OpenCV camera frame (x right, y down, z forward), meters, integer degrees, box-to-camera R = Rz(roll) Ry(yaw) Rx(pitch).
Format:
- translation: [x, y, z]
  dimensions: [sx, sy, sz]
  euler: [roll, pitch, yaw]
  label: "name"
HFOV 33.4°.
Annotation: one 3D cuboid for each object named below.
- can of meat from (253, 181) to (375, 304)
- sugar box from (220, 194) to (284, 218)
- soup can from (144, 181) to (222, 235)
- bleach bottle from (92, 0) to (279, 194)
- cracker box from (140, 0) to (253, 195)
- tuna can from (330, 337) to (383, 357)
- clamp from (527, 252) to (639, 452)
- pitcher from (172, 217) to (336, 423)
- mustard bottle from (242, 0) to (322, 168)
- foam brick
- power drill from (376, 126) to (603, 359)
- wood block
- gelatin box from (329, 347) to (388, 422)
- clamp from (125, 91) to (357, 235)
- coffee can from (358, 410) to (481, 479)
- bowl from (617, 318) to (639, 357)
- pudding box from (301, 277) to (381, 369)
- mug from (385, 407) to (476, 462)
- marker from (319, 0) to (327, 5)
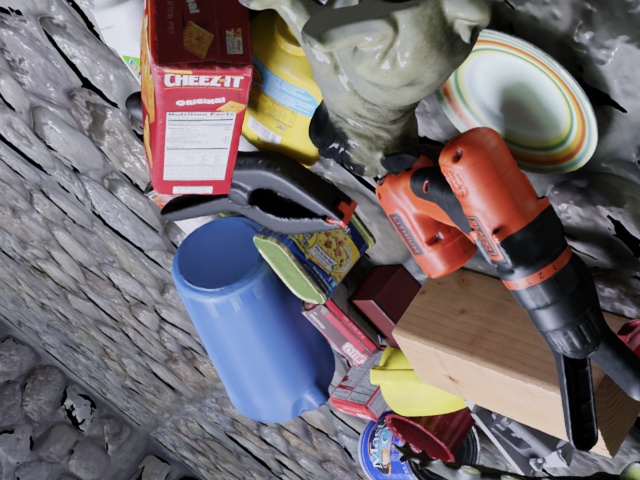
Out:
- translation: [-0.007, 0.001, 1.050]
  dimensions: [0.058, 0.083, 0.102]
  euler: [10, 145, 51]
  label: "can of meat"
- translation: [-0.088, -0.057, 1.114]
  dimensions: [0.176, 0.048, 0.093]
  euler: [43, 158, -22]
  label: "sugar box"
- translation: [-0.136, -0.041, 1.188]
  dimensions: [0.102, 0.068, 0.069]
  euler: [46, 157, -19]
  label: "soup can"
- translation: [-0.121, -0.147, 0.969]
  dimensions: [0.103, 0.068, 0.250]
  euler: [-1, 133, 53]
  label: "bleach bottle"
- translation: [-0.098, -0.148, 0.796]
  dimensions: [0.072, 0.164, 0.214]
  euler: [-3, 160, -10]
  label: "cracker box"
- translation: [0.031, 0.107, 1.263]
  dimensions: [0.086, 0.033, 0.086]
  euler: [32, 157, 15]
  label: "tuna can"
- translation: [0.194, 0.077, 0.826]
  dimensions: [0.120, 0.039, 0.171]
  euler: [114, 144, -47]
  label: "clamp"
- translation: [-0.081, 0.082, 1.167]
  dimensions: [0.149, 0.145, 0.243]
  euler: [-7, 141, 12]
  label: "pitcher"
- translation: [-0.024, -0.131, 0.852]
  dimensions: [0.096, 0.058, 0.192]
  euler: [37, 158, 6]
  label: "mustard bottle"
- translation: [0.078, 0.069, 1.095]
  dimensions: [0.078, 0.051, 0.053]
  euler: [47, 157, -20]
  label: "foam brick"
- translation: [0.123, -0.001, 0.805]
  dimensions: [0.184, 0.057, 0.188]
  euler: [59, 166, -13]
  label: "power drill"
- translation: [0.180, 0.103, 0.955]
  dimensions: [0.206, 0.090, 0.090]
  euler: [18, 151, 41]
  label: "wood block"
- translation: [0.062, 0.168, 1.260]
  dimensions: [0.030, 0.089, 0.073]
  euler: [49, 156, -25]
  label: "gelatin box"
- translation: [-0.070, -0.045, 0.950]
  dimensions: [0.210, 0.036, 0.164]
  euler: [20, 149, 11]
  label: "clamp"
- translation: [0.122, 0.262, 1.334]
  dimensions: [0.102, 0.102, 0.140]
  euler: [42, 157, -9]
  label: "coffee can"
- translation: [0.303, 0.090, 0.784]
  dimensions: [0.162, 0.055, 0.162]
  euler: [32, 157, 15]
  label: "bowl"
- translation: [0.020, 0.072, 1.135]
  dimensions: [0.090, 0.039, 0.113]
  euler: [48, -164, -20]
  label: "pudding box"
- translation: [0.126, 0.190, 1.216]
  dimensions: [0.117, 0.081, 0.093]
  euler: [41, 158, -8]
  label: "mug"
- translation: [0.000, -0.185, 0.764]
  dimensions: [0.121, 0.020, 0.020]
  euler: [49, 156, -24]
  label: "marker"
